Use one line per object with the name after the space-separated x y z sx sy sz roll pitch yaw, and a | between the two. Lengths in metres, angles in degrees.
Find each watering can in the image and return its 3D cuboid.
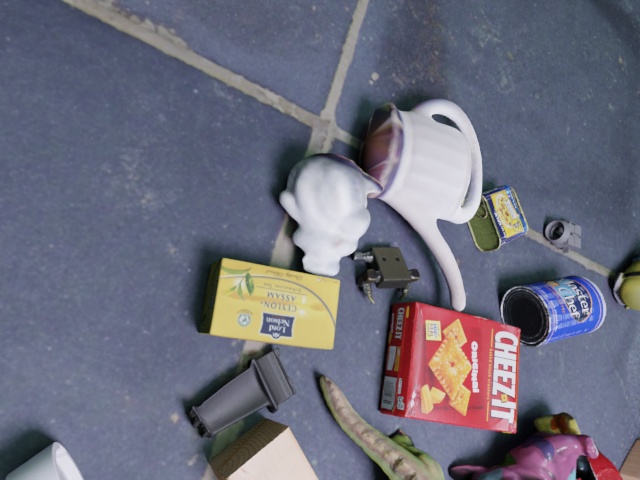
0.164 -0.076 0.812 0.223 0.103 0.352 14 72 -22 | watering can

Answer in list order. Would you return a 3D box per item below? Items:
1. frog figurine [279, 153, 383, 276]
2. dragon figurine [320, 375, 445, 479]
0.002 -0.036 0.723 0.138 0.121 0.161 22 76 14 | frog figurine
0.157 0.344 0.641 0.124 0.241 0.408 -42 100 -21 | dragon figurine
